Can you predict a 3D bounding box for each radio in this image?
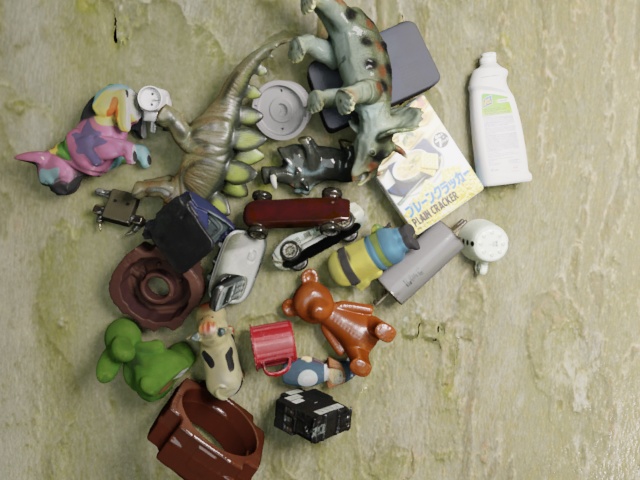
[{"bbox_3d":[0.094,-0.305,1.011,0.230,0.073,0.131,-24,96,-1],"label":"radio"}]

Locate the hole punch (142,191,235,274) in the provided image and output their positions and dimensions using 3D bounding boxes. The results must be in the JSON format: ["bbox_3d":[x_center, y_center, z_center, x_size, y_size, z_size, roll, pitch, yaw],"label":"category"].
[{"bbox_3d":[-0.230,-0.020,0.959,0.142,0.092,0.115,-35,93,32],"label":"hole punch"}]

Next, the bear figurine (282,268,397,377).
[{"bbox_3d":[0.030,0.151,1.033,0.196,0.132,0.120,36,93,-12],"label":"bear figurine"}]

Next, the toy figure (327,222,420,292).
[{"bbox_3d":[0.096,0.026,1.023,0.180,0.082,0.089,-29,131,26],"label":"toy figure"}]

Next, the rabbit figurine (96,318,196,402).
[{"bbox_3d":[-0.355,0.225,1.023,0.170,0.159,0.121,42,103,9],"label":"rabbit figurine"}]

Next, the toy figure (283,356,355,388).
[{"bbox_3d":[0.002,0.267,1.080,0.154,0.058,0.064,1,135,-4],"label":"toy figure"}]

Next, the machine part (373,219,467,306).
[{"bbox_3d":[0.195,0.044,1.050,0.243,0.079,0.079,-42,97,2],"label":"machine part"}]

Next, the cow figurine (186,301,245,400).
[{"bbox_3d":[-0.198,0.210,1.025,0.085,0.127,0.194,-10,101,-5],"label":"cow figurine"}]

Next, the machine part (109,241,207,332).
[{"bbox_3d":[-0.308,0.086,1.029,0.179,0.056,0.179,1,109,2],"label":"machine part"}]

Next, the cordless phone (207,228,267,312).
[{"bbox_3d":[-0.164,0.053,0.982,0.089,0.184,0.146,20,95,0],"label":"cordless phone"}]

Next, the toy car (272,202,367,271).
[{"bbox_3d":[-0.002,-0.003,1.036,0.202,0.073,0.056,-29,65,1],"label":"toy car"}]

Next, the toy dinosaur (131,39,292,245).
[{"bbox_3d":[-0.202,-0.169,0.982,0.198,0.105,0.471,24,110,-9],"label":"toy dinosaur"}]

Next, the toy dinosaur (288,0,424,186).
[{"bbox_3d":[0.059,-0.304,0.914,0.192,0.131,0.404,-10,84,-39],"label":"toy dinosaur"}]

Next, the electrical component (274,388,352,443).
[{"bbox_3d":[-0.022,0.337,1.046,0.115,0.134,0.058,4,95,-46],"label":"electrical component"}]

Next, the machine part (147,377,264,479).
[{"bbox_3d":[-0.209,0.367,1.006,0.201,0.201,0.087,37,98,-6],"label":"machine part"}]

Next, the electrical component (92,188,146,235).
[{"bbox_3d":[-0.386,-0.053,1.032,0.102,0.045,0.078,9,68,-6],"label":"electrical component"}]

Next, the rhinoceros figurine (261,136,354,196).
[{"bbox_3d":[-0.018,-0.142,1.028,0.190,0.073,0.112,-4,107,-4],"label":"rhinoceros figurine"}]

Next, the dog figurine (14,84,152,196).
[{"bbox_3d":[-0.436,-0.182,0.984,0.219,0.108,0.191,-6,97,1],"label":"dog figurine"}]

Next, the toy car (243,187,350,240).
[{"bbox_3d":[-0.044,-0.048,0.996,0.202,0.053,0.089,-2,64,10],"label":"toy car"}]
